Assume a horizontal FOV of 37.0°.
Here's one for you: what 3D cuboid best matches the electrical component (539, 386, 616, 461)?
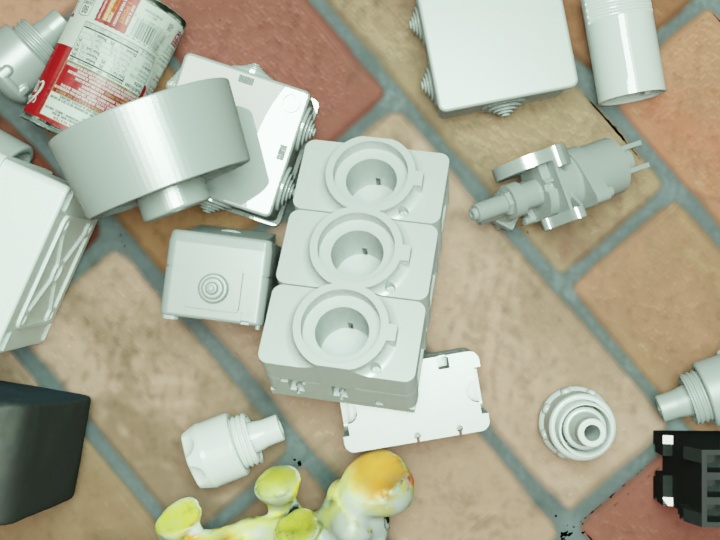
[{"bbox_3d":[0.140,0.099,0.677,0.048,0.062,0.048,0,88,1],"label":"electrical component"}]

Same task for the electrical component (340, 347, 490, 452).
[{"bbox_3d":[0.032,0.081,0.682,0.089,0.055,0.050,-10,89,1],"label":"electrical component"}]

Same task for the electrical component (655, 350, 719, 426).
[{"bbox_3d":[0.221,0.079,0.686,0.062,0.048,0.048,-19,89,7],"label":"electrical component"}]

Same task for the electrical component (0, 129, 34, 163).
[{"bbox_3d":[-0.247,-0.080,0.695,0.055,0.045,0.045,41,90,2],"label":"electrical component"}]

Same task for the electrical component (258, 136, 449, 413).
[{"bbox_3d":[0.000,0.000,0.649,0.089,0.061,0.150,7,65,8],"label":"electrical component"}]

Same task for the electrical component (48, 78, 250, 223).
[{"bbox_3d":[-0.115,-0.062,0.614,0.108,0.108,0.060,-21,94,0],"label":"electrical component"}]

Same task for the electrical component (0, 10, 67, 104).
[{"bbox_3d":[-0.216,-0.142,0.697,0.062,0.048,0.048,-43,89,-7],"label":"electrical component"}]

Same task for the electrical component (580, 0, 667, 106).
[{"bbox_3d":[0.168,-0.150,0.691,0.043,0.043,0.081,-10,89,1],"label":"electrical component"}]

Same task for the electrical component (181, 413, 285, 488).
[{"bbox_3d":[-0.080,0.112,0.690,0.062,0.043,0.043,-21,89,0],"label":"electrical component"}]

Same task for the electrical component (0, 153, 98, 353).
[{"bbox_3d":[-0.212,-0.010,0.662,0.056,0.109,0.108,24,89,-1],"label":"electrical component"}]

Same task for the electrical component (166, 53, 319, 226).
[{"bbox_3d":[-0.082,-0.084,0.691,0.100,0.048,0.099,18,89,1],"label":"electrical component"}]

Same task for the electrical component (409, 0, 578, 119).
[{"bbox_3d":[0.085,-0.148,0.689,0.100,0.048,0.099,-11,89,1],"label":"electrical component"}]

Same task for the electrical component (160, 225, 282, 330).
[{"bbox_3d":[-0.084,0.002,0.665,0.062,0.096,0.061,7,89,1],"label":"electrical component"}]
